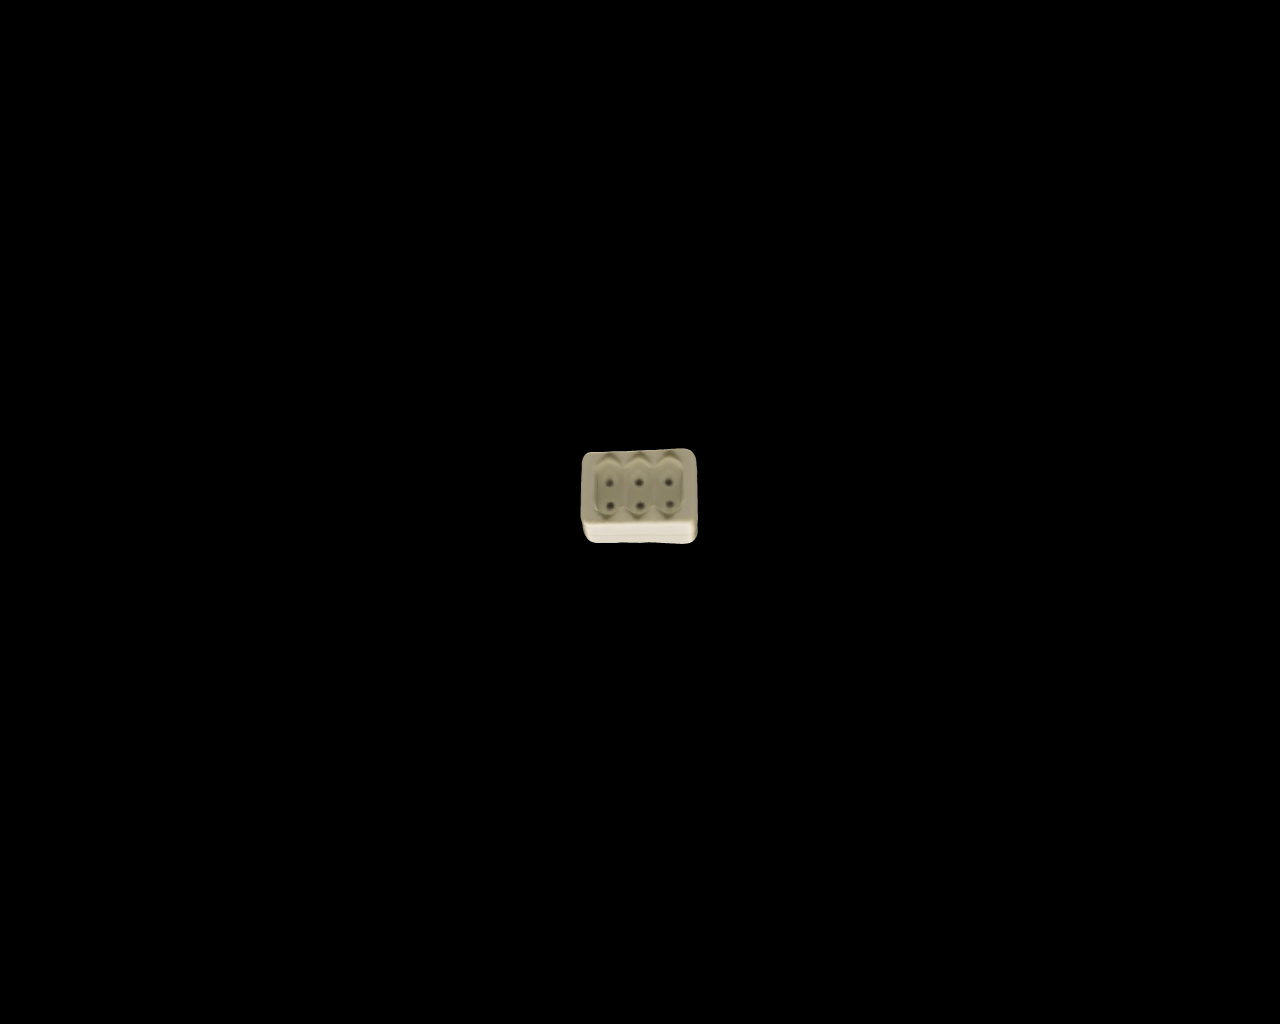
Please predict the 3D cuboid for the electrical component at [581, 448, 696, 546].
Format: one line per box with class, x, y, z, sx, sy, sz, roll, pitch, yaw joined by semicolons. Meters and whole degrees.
electrical component;0.001;-0.003;0.650;0.066;0.047;0.076;-1;-19;2
